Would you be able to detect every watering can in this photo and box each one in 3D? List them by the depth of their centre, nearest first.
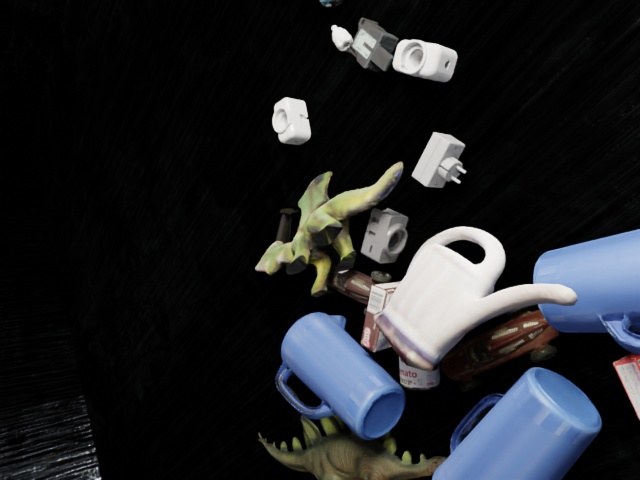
[{"bbox_3d":[0.188,0.089,0.725,0.224,0.103,0.351,-54,16,4],"label":"watering can"}]

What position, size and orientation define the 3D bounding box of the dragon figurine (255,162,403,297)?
[{"bbox_3d":[0.003,-0.051,1.009,0.404,0.121,0.248,-48,35,24],"label":"dragon figurine"}]
